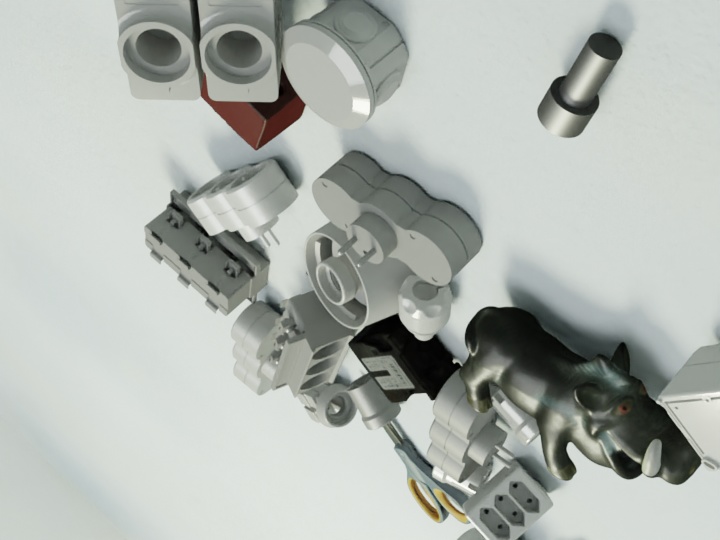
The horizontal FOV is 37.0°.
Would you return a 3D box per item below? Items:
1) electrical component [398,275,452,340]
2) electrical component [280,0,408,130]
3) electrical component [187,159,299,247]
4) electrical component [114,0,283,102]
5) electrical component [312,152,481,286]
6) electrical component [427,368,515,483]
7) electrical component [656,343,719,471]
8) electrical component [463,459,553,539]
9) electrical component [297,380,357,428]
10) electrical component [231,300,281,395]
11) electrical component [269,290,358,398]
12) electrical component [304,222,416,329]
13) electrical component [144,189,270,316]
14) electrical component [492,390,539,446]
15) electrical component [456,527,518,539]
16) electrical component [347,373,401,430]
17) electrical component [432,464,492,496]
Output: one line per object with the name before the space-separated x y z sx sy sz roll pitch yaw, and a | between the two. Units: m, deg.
electrical component | 0.053 0.034 0.878 0.043 0.043 0.062 34 151 24
electrical component | -0.011 -0.140 0.727 0.080 0.051 0.080 35 151 23
electrical component | -0.098 -0.051 0.972 0.073 0.052 0.138 56 153 -17
electrical component | -0.107 -0.197 0.704 0.105 0.060 0.186 1 138 0
electrical component | 0.015 -0.030 0.813 0.138 0.074 0.052 32 150 27
electrical component | 0.105 0.148 0.947 0.074 0.052 0.138 35 151 22
electrical component | 0.241 0.078 0.644 0.061 0.061 0.096 52 153 -9
electrical component | 0.133 0.211 0.986 0.047 0.066 0.076 47 -178 -1
electrical component | -0.034 0.140 1.147 0.055 0.048 0.066 18 142 56
electrical component | -0.095 0.096 1.166 0.074 0.052 0.138 37 152 17
electrical component | -0.049 0.069 1.048 0.063 0.079 0.121 62 158 19
electrical component | 0.000 0.000 0.913 0.099 0.064 0.099 40 145 36
electrical component | -0.158 -0.015 1.096 0.121 0.063 0.078 40 152 14
electrical component | 0.133 0.113 0.875 0.046 0.040 0.040 47 154 15
electrical component | 0.136 0.316 1.074 0.060 0.108 0.108 3 130 46
electrical component | 0.013 0.130 1.071 0.046 0.040 0.040 59 151 -10
electrical component | 0.099 0.192 1.031 0.046 0.040 0.040 28 148 21
